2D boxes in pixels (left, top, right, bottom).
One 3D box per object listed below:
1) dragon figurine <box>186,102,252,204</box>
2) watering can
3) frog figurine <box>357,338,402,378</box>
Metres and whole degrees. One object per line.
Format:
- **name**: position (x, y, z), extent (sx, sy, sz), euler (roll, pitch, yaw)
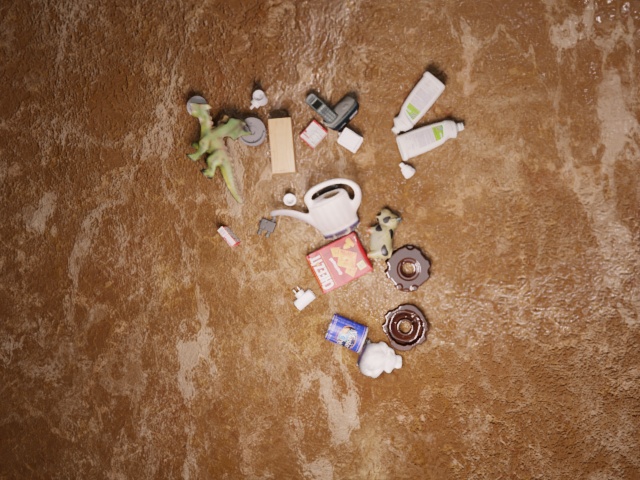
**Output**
- **dragon figurine**: position (-0.362, -0.357, 1.953), extent (0.411, 0.123, 0.240), euler (45, 105, 4)
- **watering can**: position (0.006, -0.098, 1.938), extent (0.346, 0.106, 0.221), euler (-24, 109, 11)
- **frog figurine**: position (0.225, 0.453, 1.929), extent (0.160, 0.120, 0.139), euler (20, 72, 15)
